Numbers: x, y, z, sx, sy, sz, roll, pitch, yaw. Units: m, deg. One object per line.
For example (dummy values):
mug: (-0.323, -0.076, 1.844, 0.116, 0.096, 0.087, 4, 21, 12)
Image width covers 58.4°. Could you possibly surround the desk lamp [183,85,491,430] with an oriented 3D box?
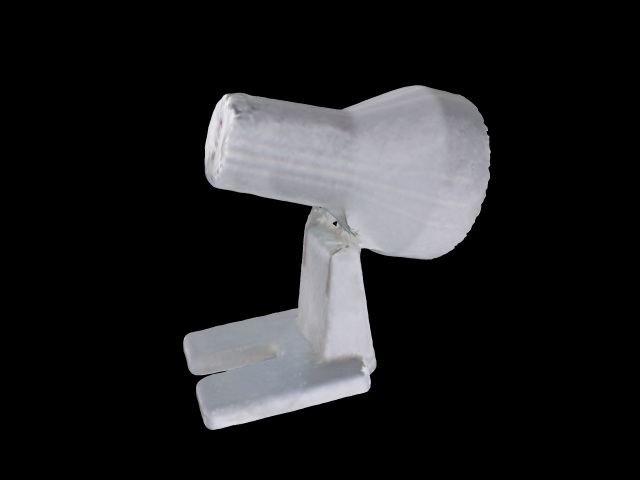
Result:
desk lamp: (0.004, 0.001, 0.400, 0.204, 0.214, 0.117, -10, 28, -20)
